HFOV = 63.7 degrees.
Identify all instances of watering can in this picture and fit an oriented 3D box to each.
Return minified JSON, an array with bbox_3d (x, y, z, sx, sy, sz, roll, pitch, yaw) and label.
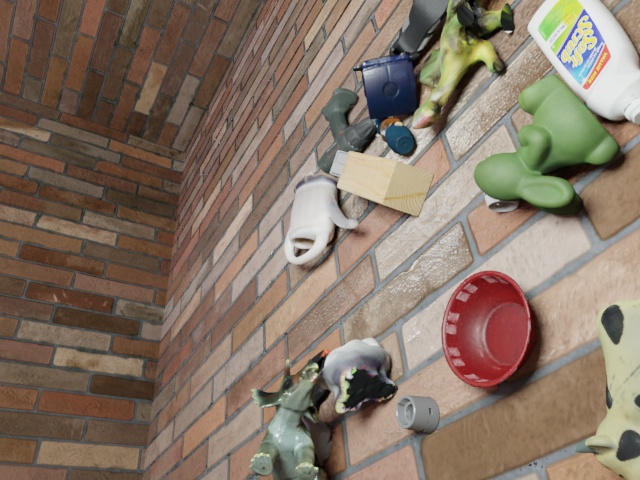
[{"bbox_3d":[0.004,-0.063,1.254,0.343,0.103,0.229,-31,47,54],"label":"watering can"}]

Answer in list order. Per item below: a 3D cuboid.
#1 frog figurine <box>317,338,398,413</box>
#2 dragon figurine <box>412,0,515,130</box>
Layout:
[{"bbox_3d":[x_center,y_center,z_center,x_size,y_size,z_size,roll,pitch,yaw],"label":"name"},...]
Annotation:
[{"bbox_3d":[0.057,0.233,0.965,0.137,0.121,0.161,-37,20,-1],"label":"frog figurine"},{"bbox_3d":[0.256,-0.391,0.994,0.240,0.121,0.417,-29,39,65],"label":"dragon figurine"}]
